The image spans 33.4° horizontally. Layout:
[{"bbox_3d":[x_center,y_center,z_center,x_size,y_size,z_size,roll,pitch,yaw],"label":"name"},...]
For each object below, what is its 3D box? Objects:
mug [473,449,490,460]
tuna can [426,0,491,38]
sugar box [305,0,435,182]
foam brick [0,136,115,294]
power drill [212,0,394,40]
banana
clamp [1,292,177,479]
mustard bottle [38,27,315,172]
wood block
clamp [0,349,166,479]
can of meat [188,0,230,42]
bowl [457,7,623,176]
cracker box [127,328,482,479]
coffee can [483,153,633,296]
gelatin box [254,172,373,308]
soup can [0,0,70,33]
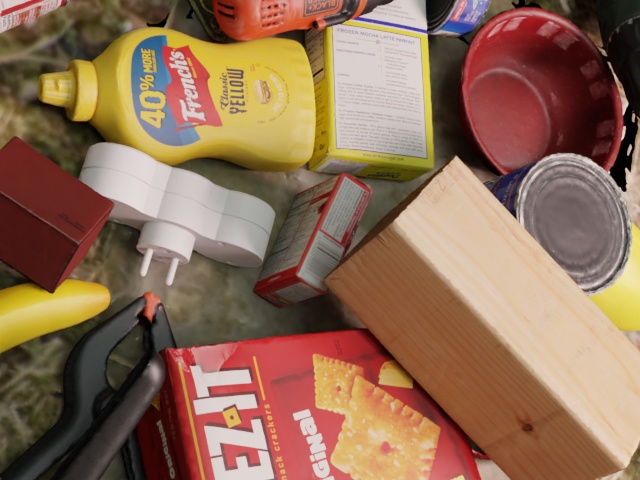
[{"bbox_3d":[0.158,0.131,0.813,0.117,0.093,0.081,-17,92,-7],"label":"mug"},{"bbox_3d":[0.103,-0.206,0.854,0.033,0.086,0.086,5,77,-27],"label":"tuna can"},{"bbox_3d":[0.037,-0.138,0.830,0.093,0.048,0.176,5,73,-25],"label":"sugar box"},{"bbox_3d":[-0.181,-0.016,0.674,0.078,0.051,0.053,35,36,-5],"label":"foam brick"},{"bbox_3d":[0.006,-0.239,0.730,0.184,0.057,0.188,-24,126,-39],"label":"power drill"},{"bbox_3d":[-0.219,0.079,0.663,0.197,0.037,0.069,-47,118,-25],"label":"banana"},{"bbox_3d":[-0.127,0.122,0.695,0.120,0.039,0.171,31,70,-18],"label":"clamp"},{"bbox_3d":[-0.099,-0.099,0.746,0.191,0.058,0.096,1,80,-26],"label":"mustard bottle"},{"bbox_3d":[0.115,0.060,0.702,0.206,0.091,0.090,47,48,-2],"label":"wood block"},{"bbox_3d":[-0.164,0.159,0.629,0.164,0.036,0.210,-7,101,-5],"label":"clamp"},{"bbox_3d":[-0.059,-0.210,0.791,0.083,0.058,0.102,-32,95,-31],"label":"can of meat"},{"bbox_3d":[0.171,-0.107,0.883,0.161,0.055,0.162,6,77,-25],"label":"bowl"},{"bbox_3d":[-0.001,0.144,0.688,0.213,0.072,0.164,-2,68,-34],"label":"cracker box"},{"bbox_3d":[0.146,0.002,0.799,0.102,0.141,0.103,6,77,-26],"label":"coffee can"},{"bbox_3d":[-0.005,0.001,0.763,0.030,0.073,0.089,33,66,-18],"label":"gelatin box"},{"bbox_3d":[-0.223,-0.167,0.694,0.102,0.069,0.068,-31,94,-28],"label":"soup can"}]
